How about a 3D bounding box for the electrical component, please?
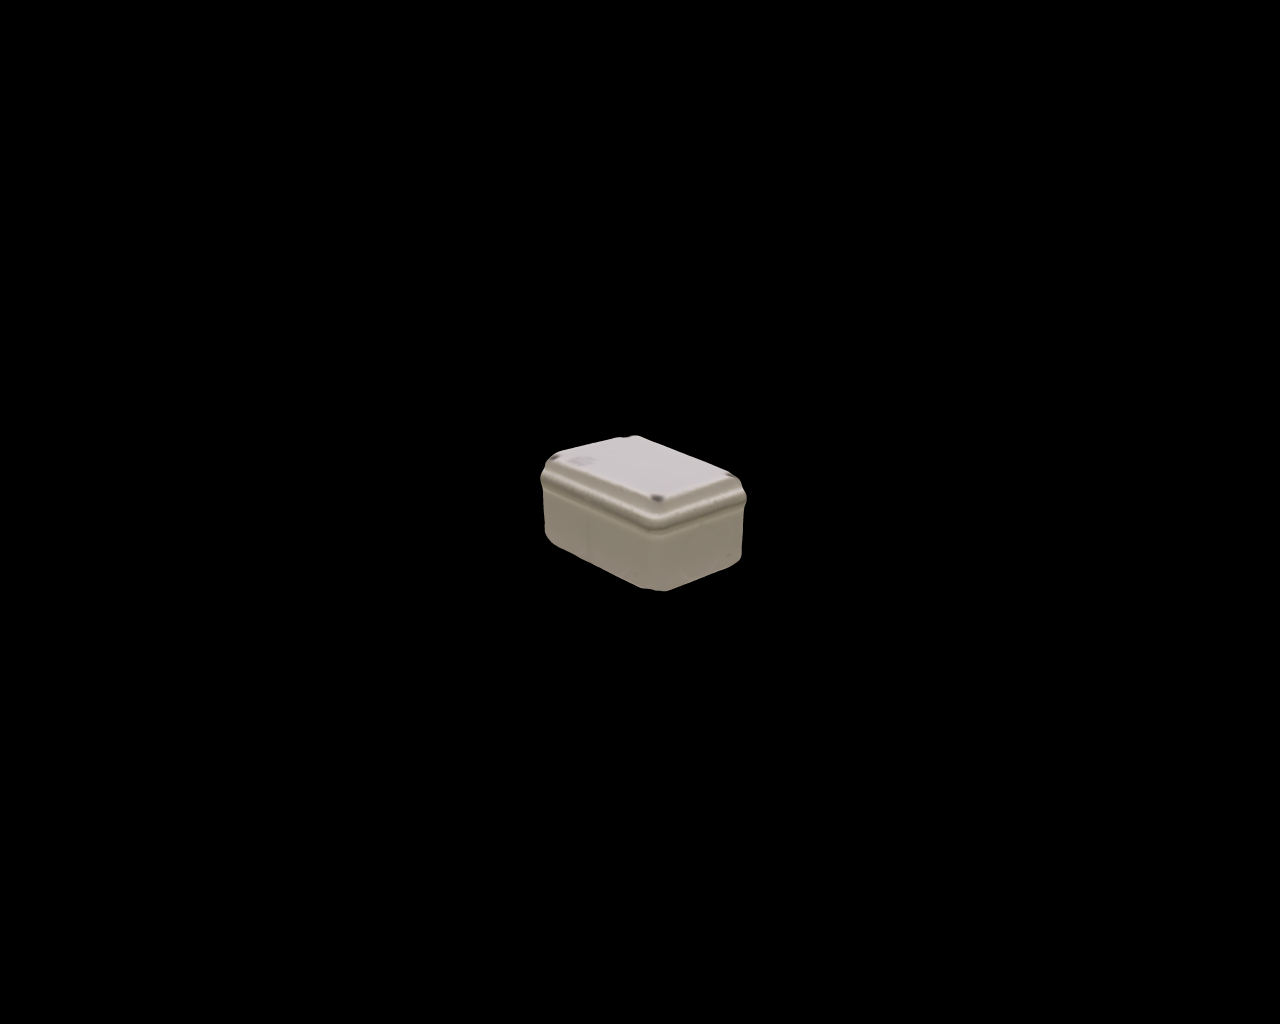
[{"bbox_3d":[0.001,-0.003,0.650,0.078,0.057,0.113,-17,28,-37],"label":"electrical component"}]
